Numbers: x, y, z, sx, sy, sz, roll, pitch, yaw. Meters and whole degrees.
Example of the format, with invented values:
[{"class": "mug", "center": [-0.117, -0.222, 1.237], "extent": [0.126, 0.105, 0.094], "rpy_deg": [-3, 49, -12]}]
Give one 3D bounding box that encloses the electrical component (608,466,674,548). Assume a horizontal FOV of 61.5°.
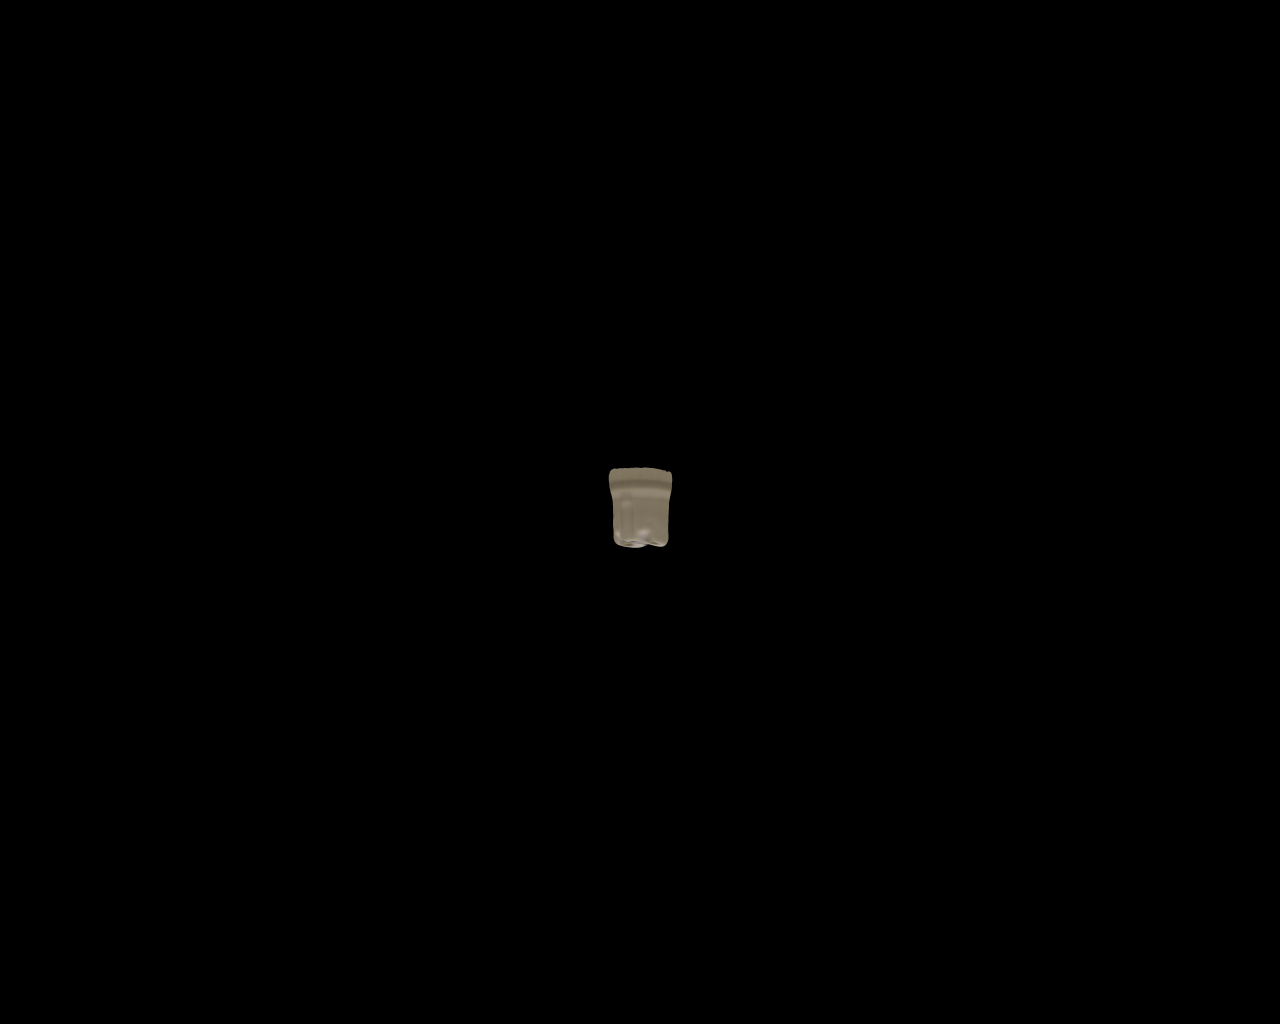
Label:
[{"class": "electrical component", "center": [0.001, -0.003, 0.650], "extent": [0.040, 0.046, 0.040], "rpy_deg": [0, -6, 0]}]
